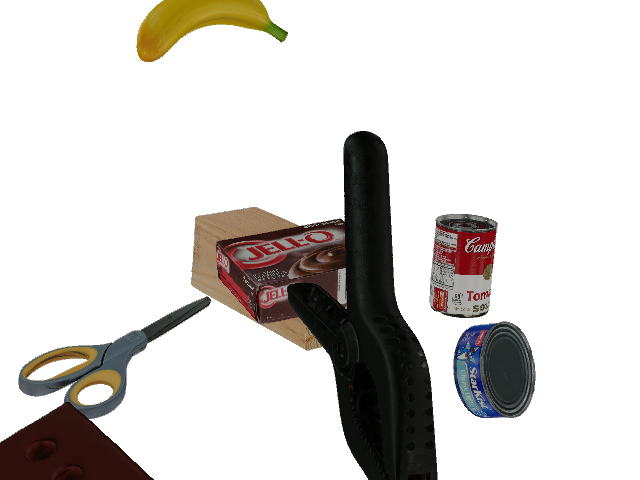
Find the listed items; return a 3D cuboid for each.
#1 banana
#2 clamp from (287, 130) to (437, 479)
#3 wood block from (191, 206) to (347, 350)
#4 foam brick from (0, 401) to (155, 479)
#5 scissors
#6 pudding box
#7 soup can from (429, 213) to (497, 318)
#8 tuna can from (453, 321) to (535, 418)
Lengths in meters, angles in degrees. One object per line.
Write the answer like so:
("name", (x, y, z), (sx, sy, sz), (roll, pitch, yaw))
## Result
("banana", (-0.111, -0.210, 1.011), (0.070, 0.037, 0.197), (46, 39, 19))
("clamp", (0.029, 0.053, 0.616), (0.036, 0.210, 0.165), (-2, -44, -19))
("wood block", (-0.046, 0.037, 1.174), (0.090, 0.090, 0.206), (-10, 24, -40))
("foam brick", (-0.110, 0.123, 0.483), (0.052, 0.051, 0.078), (-31, 45, -32))
("scissors", (-0.156, 0.100, 0.914), (0.201, 0.016, 0.096), (-17, 38, -34))
("pudding box", (-0.014, 0.022, 0.827), (0.113, 0.039, 0.090), (-9, 25, -23))
("soup can", (0.158, 0.028, 1.185), (0.068, 0.102, 0.068), (3, 15, -1))
("tuna can", (0.156, 0.117, 0.960), (0.034, 0.086, 0.085), (-11, -7, 42))
